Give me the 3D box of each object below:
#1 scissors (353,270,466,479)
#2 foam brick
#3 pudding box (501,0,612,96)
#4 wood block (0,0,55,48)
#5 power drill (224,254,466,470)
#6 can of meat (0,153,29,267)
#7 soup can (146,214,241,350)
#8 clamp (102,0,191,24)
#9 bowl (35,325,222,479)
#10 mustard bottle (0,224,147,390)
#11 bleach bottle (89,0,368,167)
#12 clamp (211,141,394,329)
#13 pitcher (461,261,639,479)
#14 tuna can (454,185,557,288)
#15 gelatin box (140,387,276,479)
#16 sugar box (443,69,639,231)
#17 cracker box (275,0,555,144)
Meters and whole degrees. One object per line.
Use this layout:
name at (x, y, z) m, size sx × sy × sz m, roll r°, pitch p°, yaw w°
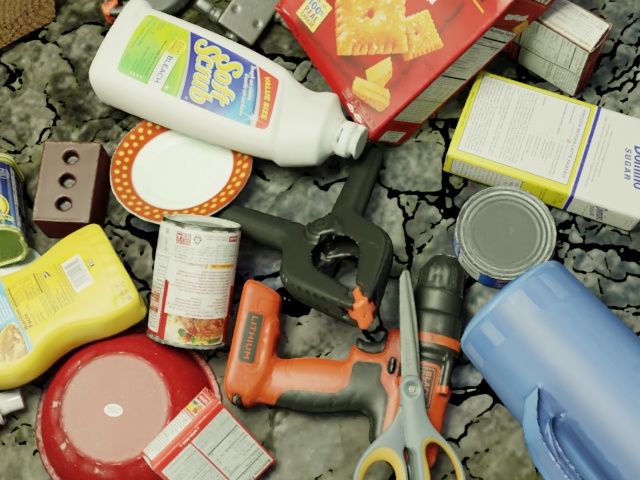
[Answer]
scissors at (0.056, 0.131, 0.841) m, size 0.096 × 0.016 × 0.202 m, roll -17°, pitch 77°, yaw -3°
foam brick at (-0.219, -0.044, 0.948) m, size 0.053 × 0.051 × 0.078 m, roll 2°, pitch 72°, yaw 3°
pudding box at (0.199, -0.188, 0.957) m, size 0.113 × 0.090 × 0.039 m, roll 33°, pitch 76°, yaw 13°
wood block at (-0.348, -0.283, 1.005) m, size 0.090 × 0.090 × 0.206 m, roll -36°, pitch 73°, yaw -25°
power drill at (0.023, 0.087, 0.890) m, size 0.188 × 0.057 × 0.184 m, roll 10°, pitch 73°, yaw 6°
can of meat at (-0.307, -0.018, 0.931) m, size 0.102 × 0.057 × 0.084 m, roll -16°, pitch 56°, yaw -3°
soup can at (-0.105, 0.033, 0.890) m, size 0.068 × 0.068 × 0.102 m, roll 9°, pitch 97°, yaw 5°
clamp at (-0.141, -0.273, 1.027) m, size 0.171 × 0.039 × 0.120 m, roll -28°, pitch 76°, yaw -9°
bowl at (-0.163, 0.143, 0.882) m, size 0.162 × 0.055 × 0.162 m, roll -1°, pitch 72°, yaw 3°
mustard bottle at (-0.247, 0.069, 0.886) m, size 0.191 × 0.058 × 0.096 m, roll -30°, pitch 61°, yaw -9°
bleach bottle at (-0.074, -0.131, 0.945) m, size 0.251 × 0.068 × 0.102 m, roll 20°, pitch 71°, yaw 17°
clamp at (-0.006, 0.001, 0.889) m, size 0.164 × 0.036 × 0.210 m, roll -18°, pitch 39°, yaw 1°
pitcher at (0.218, 0.138, 0.823) m, size 0.145 × 0.149 × 0.243 m, roll -40°, pitch 71°, yaw -3°
tuna can at (0.159, -0.002, 0.926) m, size 0.086 × 0.034 × 0.086 m, roll -1°, pitch 71°, yaw 2°
gelatin box at (-0.089, 0.173, 0.854) m, size 0.073 × 0.089 × 0.030 m, roll -44°, pitch 37°, yaw -11°
sugar box at (0.208, -0.080, 0.945) m, size 0.176 × 0.048 × 0.093 m, roll 20°, pitch 73°, yaw 5°
cracker box at (0.083, -0.212, 0.923) m, size 0.214 × 0.071 × 0.164 m, roll -43°, pitch 70°, yaw 29°
